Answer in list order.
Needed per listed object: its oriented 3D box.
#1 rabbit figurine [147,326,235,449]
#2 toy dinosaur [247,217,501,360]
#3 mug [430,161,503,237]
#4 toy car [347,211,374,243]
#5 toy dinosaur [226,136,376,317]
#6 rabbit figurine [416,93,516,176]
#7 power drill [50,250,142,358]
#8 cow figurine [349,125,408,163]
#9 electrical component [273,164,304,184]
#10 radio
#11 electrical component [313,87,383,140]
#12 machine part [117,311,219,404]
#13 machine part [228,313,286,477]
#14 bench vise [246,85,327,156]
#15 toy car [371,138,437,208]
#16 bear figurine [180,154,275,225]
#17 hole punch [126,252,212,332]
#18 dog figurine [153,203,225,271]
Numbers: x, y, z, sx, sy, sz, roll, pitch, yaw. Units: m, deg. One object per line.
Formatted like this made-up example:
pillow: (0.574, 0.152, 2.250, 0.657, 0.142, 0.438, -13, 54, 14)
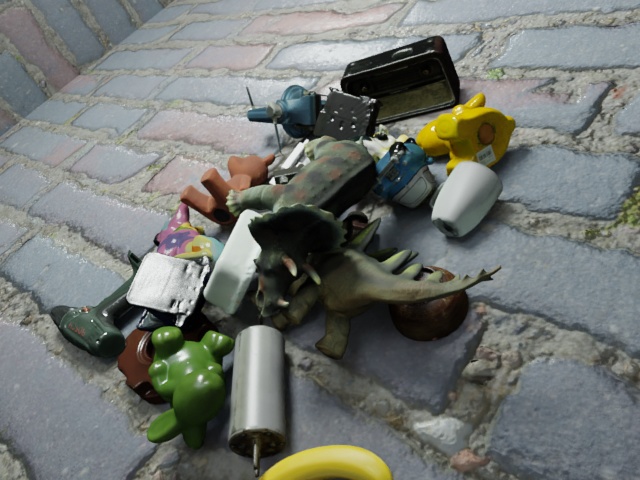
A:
rabbit figurine: (-0.188, 0.209, 0.753, 0.170, 0.121, 0.159, 13, 84, 68)
toy dinosaur: (0.034, 0.058, 0.765, 0.198, 0.105, 0.472, -51, 30, -18)
mug: (0.216, -0.061, 0.850, 0.110, 0.080, 0.107, 13, 61, 50)
toy car: (-0.002, -0.003, 0.946, 0.202, 0.053, 0.089, -9, 40, 26)
toy dinosaur: (0.010, -0.075, 0.793, 0.192, 0.131, 0.405, 6, 44, 43)
rabbit figurine: (0.244, -0.191, 0.946, 0.162, 0.121, 0.173, -41, 21, -17)
power drill: (-0.418, 0.118, 1.056, 0.207, 0.085, 0.232, -44, 42, -20)
cow figurine: (0.092, -0.166, 1.014, 0.167, 0.068, 0.098, -34, 68, -31)
electrical component: (-0.047, -0.109, 0.916, 0.063, 0.021, 0.094, -11, 22, -1)
radio: (0.165, -0.324, 1.118, 0.230, 0.131, 0.073, -10, 41, 24)
electrical component: (0.054, -0.232, 1.094, 0.115, 0.058, 0.134, 20, 99, 20)
machine part: (-0.256, 0.183, 0.905, 0.179, 0.056, 0.179, -17, 42, 16)
machine part: (-0.086, 0.208, 0.753, 0.079, 0.079, 0.243, -21, 40, 12)
bench vise: (-0.080, -0.282, 1.206, 0.241, 0.128, 0.223, 8, 28, 36)
toy car: (0.147, -0.105, 0.908, 0.109, 0.103, 0.161, -49, -6, 17)
bear figurine: (-0.182, -0.128, 1.124, 0.120, 0.132, 0.196, -26, 33, 42)
hole punch: (-0.247, 0.094, 0.894, 0.116, 0.092, 0.142, 12, 47, 1)
dog figurine: (-0.246, 0.010, 1.046, 0.192, 0.108, 0.219, -19, 38, 15)
